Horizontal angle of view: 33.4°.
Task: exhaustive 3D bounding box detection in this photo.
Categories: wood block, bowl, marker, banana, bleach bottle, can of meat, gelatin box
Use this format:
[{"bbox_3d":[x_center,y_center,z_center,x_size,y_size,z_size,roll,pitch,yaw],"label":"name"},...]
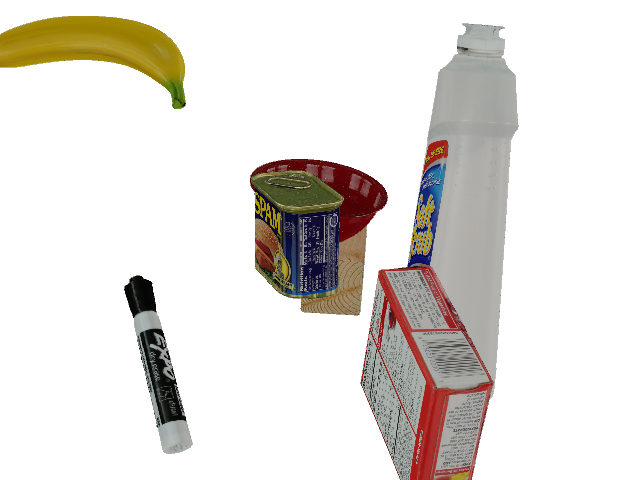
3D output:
[{"bbox_3d":[0.023,0.029,1.651,0.091,0.090,0.206,3,23,3],"label":"wood block"},{"bbox_3d":[-0.006,-0.039,1.242,0.162,0.055,0.162,7,26,-4],"label":"bowl"},{"bbox_3d":[-0.105,0.077,0.685,0.020,0.121,0.020,-15,-26,-8],"label":"marker"},{"bbox_3d":[-0.191,-0.159,0.891,0.198,0.069,0.037,13,-39,18],"label":"banana"},{"bbox_3d":[0.096,-0.021,0.734,0.068,0.251,0.102,3,13,-6],"label":"bleach bottle"},{"bbox_3d":[-0.021,-0.006,0.907,0.057,0.084,0.102,-7,21,-20],"label":"can of meat"},{"bbox_3d":[0.047,0.065,0.492,0.030,0.073,0.089,-3,34,-13],"label":"gelatin box"}]
